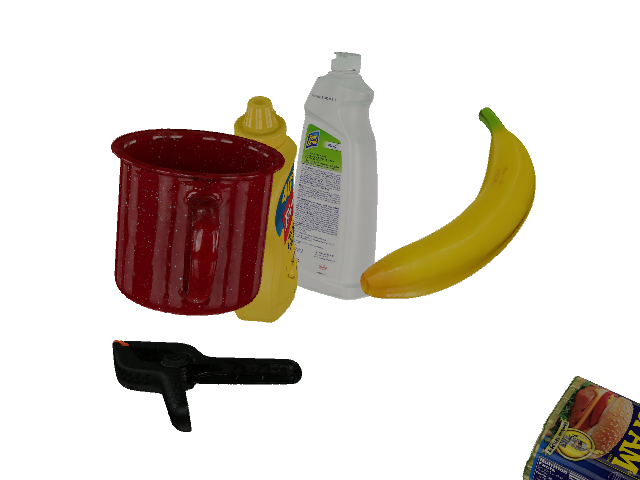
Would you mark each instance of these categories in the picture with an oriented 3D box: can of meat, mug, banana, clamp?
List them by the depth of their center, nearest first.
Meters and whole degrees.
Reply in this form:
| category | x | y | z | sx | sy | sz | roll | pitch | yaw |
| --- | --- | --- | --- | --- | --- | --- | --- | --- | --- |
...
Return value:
| category | x | y | z | sx | sy | sz | roll | pitch | yaw |
| --- | --- | --- | --- | --- | --- | --- | --- | --- | --- |
| mug | -0.067 | -0.006 | 0.573 | 0.093 | 0.081 | 0.117 | 2 | 20 | -15 |
| banana | 0.101 | -0.015 | 0.731 | 0.070 | 0.037 | 0.197 | 24 | 50 | 18 |
| can of meat | 0.209 | 0.156 | 0.792 | 0.084 | 0.057 | 0.101 | 24 | 41 | 24 |
| clamp | -0.147 | 0.139 | 1.084 | 0.210 | 0.036 | 0.164 | 9 | 17 | 33 |

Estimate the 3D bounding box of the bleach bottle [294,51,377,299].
| category | x | y | z | sx | sy | sz | roll | pitch | yaw |
| --- | --- | --- | --- | --- | --- | --- | --- | --- | --- |
| bleach bottle | 0.022 | -0.071 | 1.130 | 0.103 | 0.251 | 0.067 | 16 | 16 | 36 |

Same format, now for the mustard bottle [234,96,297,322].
| category | x | y | z | sx | sy | sz | roll | pitch | yaw |
| --- | --- | --- | --- | --- | --- | --- | --- | --- | --- |
| mustard bottle | -0.048 | -0.032 | 0.879 | 0.058 | 0.192 | 0.096 | 5 | 38 | 6 |
